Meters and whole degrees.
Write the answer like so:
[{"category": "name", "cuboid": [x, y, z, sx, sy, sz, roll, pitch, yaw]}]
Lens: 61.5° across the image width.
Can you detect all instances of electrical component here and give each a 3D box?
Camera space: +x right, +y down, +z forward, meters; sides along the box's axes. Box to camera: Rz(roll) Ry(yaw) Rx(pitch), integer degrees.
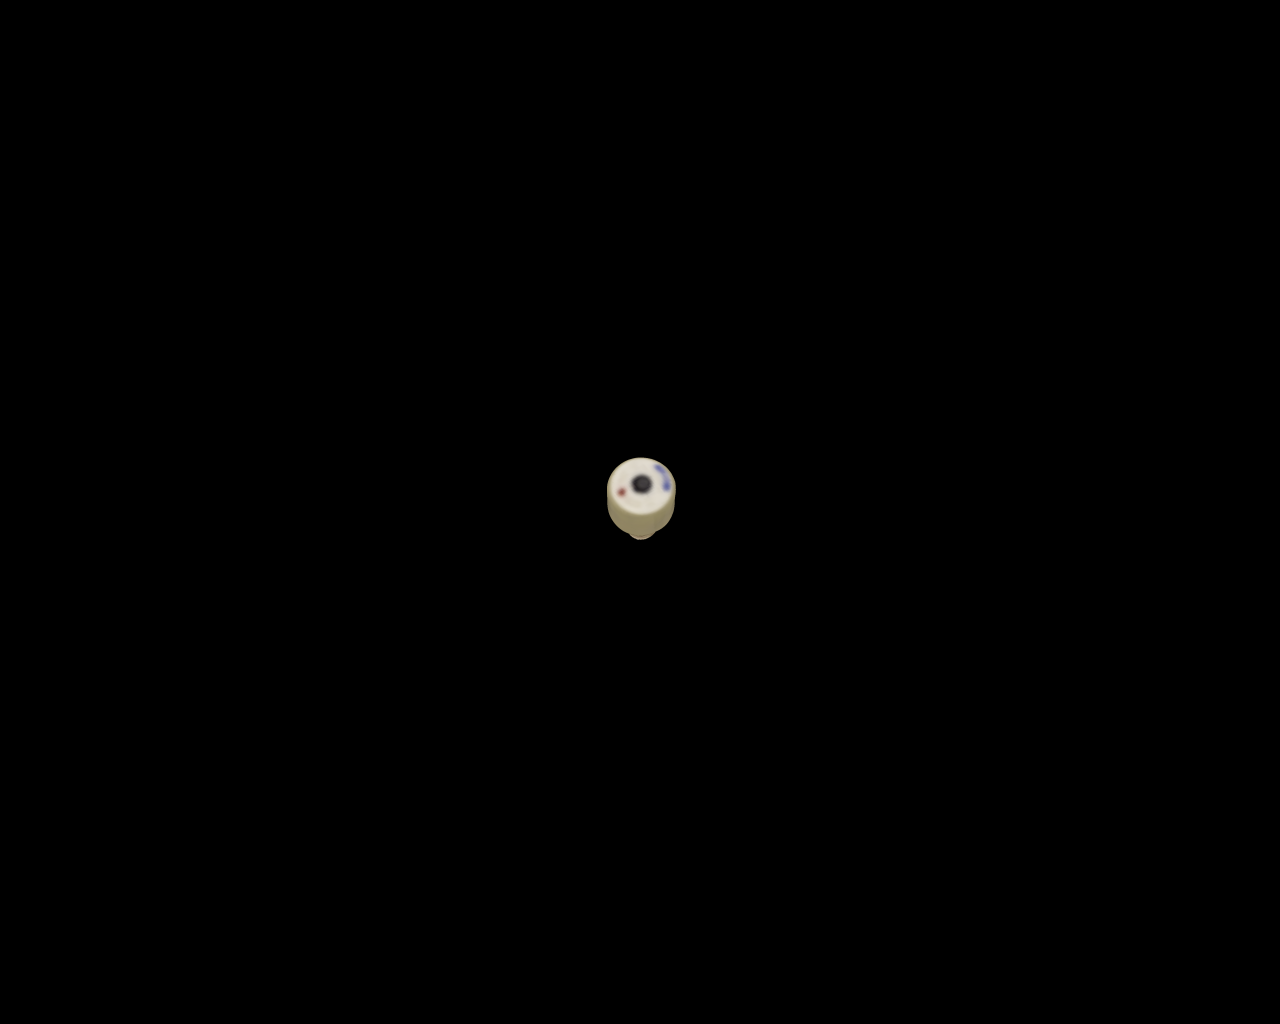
[{"category": "electrical component", "cuboid": [0.001, -0.003, 0.650, 0.040, 0.040, 0.078, 0, -24, 0]}]
